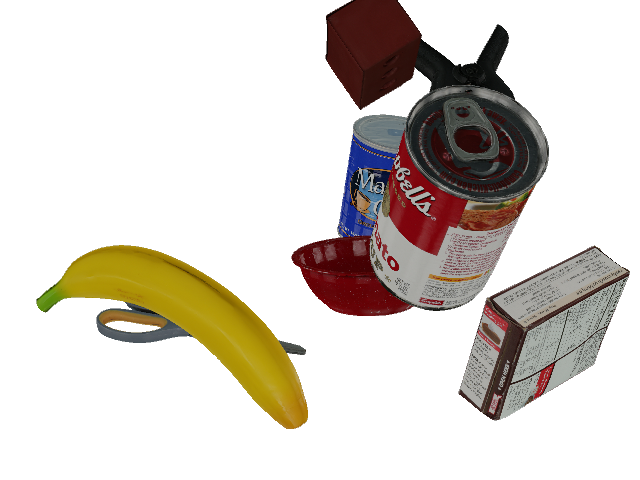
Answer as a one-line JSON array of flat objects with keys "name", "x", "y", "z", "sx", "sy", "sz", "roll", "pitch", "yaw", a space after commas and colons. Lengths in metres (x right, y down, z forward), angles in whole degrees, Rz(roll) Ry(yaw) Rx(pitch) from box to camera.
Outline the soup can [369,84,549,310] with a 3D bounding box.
[{"name": "soup can", "x": 0.065, "y": -0.019, "z": 0.531, "sx": 0.068, "sy": 0.068, "sz": 0.102, "roll": 0, "pitch": -34, "yaw": -9}]

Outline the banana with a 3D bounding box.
[{"name": "banana", "x": -0.087, "y": 0.051, "z": 0.691, "sx": 0.198, "sy": 0.070, "sz": 0.037, "roll": 25, "pitch": 23, "yaw": 12}]

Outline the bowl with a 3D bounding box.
[{"name": "bowl", "x": 0.052, "y": 0.038, "z": 1.094, "sx": 0.162, "sy": 0.055, "sz": 0.162, "roll": -2, "pitch": 13, "yaw": 0}]

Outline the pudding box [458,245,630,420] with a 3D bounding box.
[{"name": "pudding box", "x": 0.153, "y": 0.063, "z": 0.728, "sx": 0.113, "sy": 0.090, "sz": 0.039, "roll": -23, "pitch": 47, "yaw": -35}]

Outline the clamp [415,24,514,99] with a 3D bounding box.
[{"name": "clamp", "x": 0.126, "y": -0.151, "z": 1.004, "sx": 0.120, "sy": 0.171, "sz": 0.039, "roll": 0, "pitch": -45, "yaw": 0}]

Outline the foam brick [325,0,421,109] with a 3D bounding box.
[{"name": "foam brick", "x": 0.038, "y": -0.145, "z": 0.803, "sx": 0.053, "sy": 0.051, "sz": 0.078, "roll": -31, "pitch": -13, "yaw": -7}]

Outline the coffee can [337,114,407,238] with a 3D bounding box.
[{"name": "coffee can", "x": 0.080, "y": -0.067, "z": 1.285, "sx": 0.102, "sy": 0.140, "sz": 0.103, "roll": 6, "pitch": 28, "yaw": -4}]

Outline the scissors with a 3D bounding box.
[{"name": "scissors", "x": -0.114, "y": 0.076, "z": 1.039, "sx": 0.201, "sy": 0.016, "sz": 0.096, "roll": 3, "pitch": 32, "yaw": -2}]
